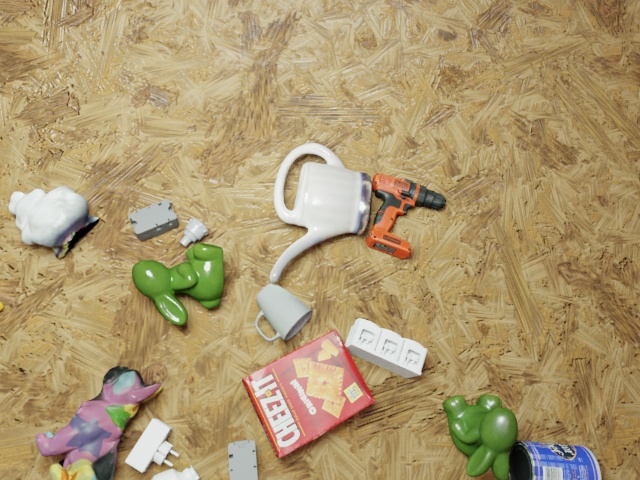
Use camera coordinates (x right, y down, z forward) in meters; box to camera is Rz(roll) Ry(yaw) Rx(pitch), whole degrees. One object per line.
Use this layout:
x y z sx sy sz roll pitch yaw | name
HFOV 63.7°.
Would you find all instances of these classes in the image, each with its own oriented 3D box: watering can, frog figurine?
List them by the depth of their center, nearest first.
-0.553 -0.055 1.042 0.159 0.123 0.138 38 87 -7 | frog figurine
0.003 -0.058 1.144 0.224 0.102 0.354 10 67 -7 | watering can
